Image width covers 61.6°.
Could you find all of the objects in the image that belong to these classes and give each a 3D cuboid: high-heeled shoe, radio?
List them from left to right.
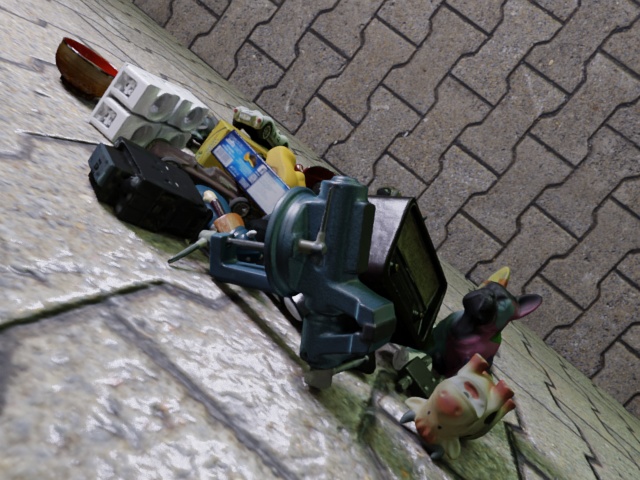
[{"bbox_3d":[-0.026,0.077,0.721,0.248,0.086,0.145,59,-27,-3],"label":"high-heeled shoe"},{"bbox_3d":[0.110,0.053,0.768,0.073,0.131,0.229,7,-33,33],"label":"radio"}]

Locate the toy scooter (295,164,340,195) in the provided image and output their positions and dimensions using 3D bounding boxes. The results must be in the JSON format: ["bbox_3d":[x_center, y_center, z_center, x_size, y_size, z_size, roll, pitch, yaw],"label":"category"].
[{"bbox_3d":[0.011,-0.097,1.087,0.135,0.075,0.184,25,29,-39],"label":"toy scooter"}]

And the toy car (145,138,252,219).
[{"bbox_3d":[-0.188,-0.099,0.864,0.202,0.053,0.089,29,12,-36],"label":"toy car"}]

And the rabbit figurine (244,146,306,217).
[{"bbox_3d":[-0.055,-0.068,1.013,0.162,0.122,0.173,51,-2,36],"label":"rabbit figurine"}]

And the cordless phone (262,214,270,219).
[{"bbox_3d":[-0.001,-0.003,0.850,0.184,0.147,0.088,18,53,-72],"label":"cordless phone"}]

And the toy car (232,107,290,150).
[{"bbox_3d":[-0.119,-0.222,1.117,0.074,0.056,0.201,25,-4,16],"label":"toy car"}]

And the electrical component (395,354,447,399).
[{"bbox_3d":[0.141,0.198,0.747,0.094,0.021,0.063,-22,71,-51],"label":"electrical component"}]

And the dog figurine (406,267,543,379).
[{"bbox_3d":[0.261,0.151,0.868,0.191,0.219,0.109,26,20,-44],"label":"dog figurine"}]

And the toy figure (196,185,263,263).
[{"bbox_3d":[-0.129,-0.015,0.695,0.155,0.058,0.064,44,-11,38],"label":"toy figure"}]

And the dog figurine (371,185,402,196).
[{"bbox_3d":[0.077,-0.059,1.175,0.121,0.190,0.172,45,15,30],"label":"dog figurine"}]

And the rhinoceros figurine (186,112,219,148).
[{"bbox_3d":[-0.266,-0.233,1.104,0.112,0.073,0.190,56,16,24],"label":"rhinoceros figurine"}]

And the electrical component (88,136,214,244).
[{"bbox_3d":[-0.207,-0.063,0.643,0.134,0.058,0.115,27,15,-48],"label":"electrical component"}]

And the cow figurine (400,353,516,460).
[{"bbox_3d":[0.175,0.209,0.672,0.086,0.127,0.194,46,-1,29],"label":"cow figurine"}]

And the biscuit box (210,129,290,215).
[{"bbox_3d":[-0.103,-0.101,0.904,0.203,0.059,0.062,48,2,31],"label":"biscuit box"}]

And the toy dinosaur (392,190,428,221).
[{"bbox_3d":[0.107,0.010,0.986,0.105,0.198,0.471,43,13,4],"label":"toy dinosaur"}]

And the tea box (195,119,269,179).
[{"bbox_3d":[-0.147,-0.147,1.055,0.169,0.098,0.068,29,14,-34],"label":"tea box"}]

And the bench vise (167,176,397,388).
[{"bbox_3d":[-0.034,0.038,0.584,0.241,0.223,0.129,9,16,26],"label":"bench vise"}]
